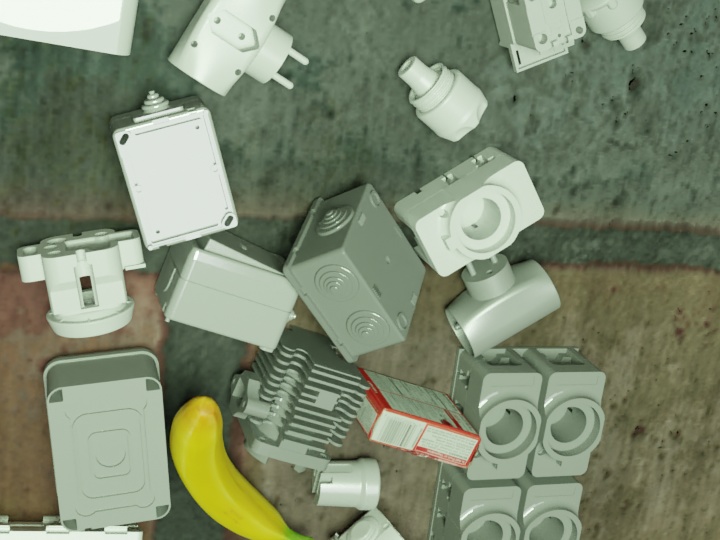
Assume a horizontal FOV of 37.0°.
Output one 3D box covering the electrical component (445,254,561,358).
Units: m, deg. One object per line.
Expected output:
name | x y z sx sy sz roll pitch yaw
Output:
electrical component | 0.101 0.015 0.810 0.077 0.043 0.079 -30 115 -6

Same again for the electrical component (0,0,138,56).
electrical component | -0.188 -0.169 0.631 0.113 0.078 0.057 6 110 -20

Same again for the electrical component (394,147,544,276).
electrical component | 0.080 -0.042 0.776 0.089 0.055 0.050 -31 115 -5

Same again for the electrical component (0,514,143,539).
electrical component | -0.219 0.210 0.764 0.121 0.079 0.063 5 85 -20

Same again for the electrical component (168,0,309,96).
electrical component | -0.071 -0.147 0.696 0.079 0.043 0.077 30 98 -25

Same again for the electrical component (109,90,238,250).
electrical component | -0.123 -0.071 0.697 0.062 0.061 0.096 -16 112 -10

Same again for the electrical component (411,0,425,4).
electrical component | 0.046 -0.236 0.700 0.100 0.048 0.099 -33 115 -4

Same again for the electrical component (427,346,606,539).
electrical component | 0.124 0.159 0.860 0.105 0.060 0.186 1 109 -18

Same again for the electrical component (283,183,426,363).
electrical component | 0.000 0.000 0.742 0.048 0.099 0.099 -20 119 28

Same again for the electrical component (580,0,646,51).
electrical component | 0.182 -0.184 0.766 0.048 0.048 0.062 -44 123 1

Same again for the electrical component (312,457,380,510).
electrical component | -0.011 0.165 0.831 0.046 0.040 0.040 4 108 -14

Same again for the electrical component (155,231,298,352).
electrical component | -0.084 0.010 0.738 0.096 0.061 0.061 19 102 -23

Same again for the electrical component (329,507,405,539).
electrical component | 0.016 0.229 0.841 0.051 0.080 0.080 -40 116 -7

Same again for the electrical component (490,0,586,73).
electrical component | 0.121 -0.178 0.737 0.042 0.064 0.081 -23 114 -8

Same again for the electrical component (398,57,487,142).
electrical component | 0.054 -0.122 0.746 0.062 0.043 0.043 37 95 -24

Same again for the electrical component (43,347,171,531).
electrical component | -0.176 0.116 0.750 0.078 0.057 0.113 -6 110 -15

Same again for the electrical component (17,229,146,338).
electrical component | -0.181 0.009 0.710 0.078 0.058 0.057 -10 109 -14
